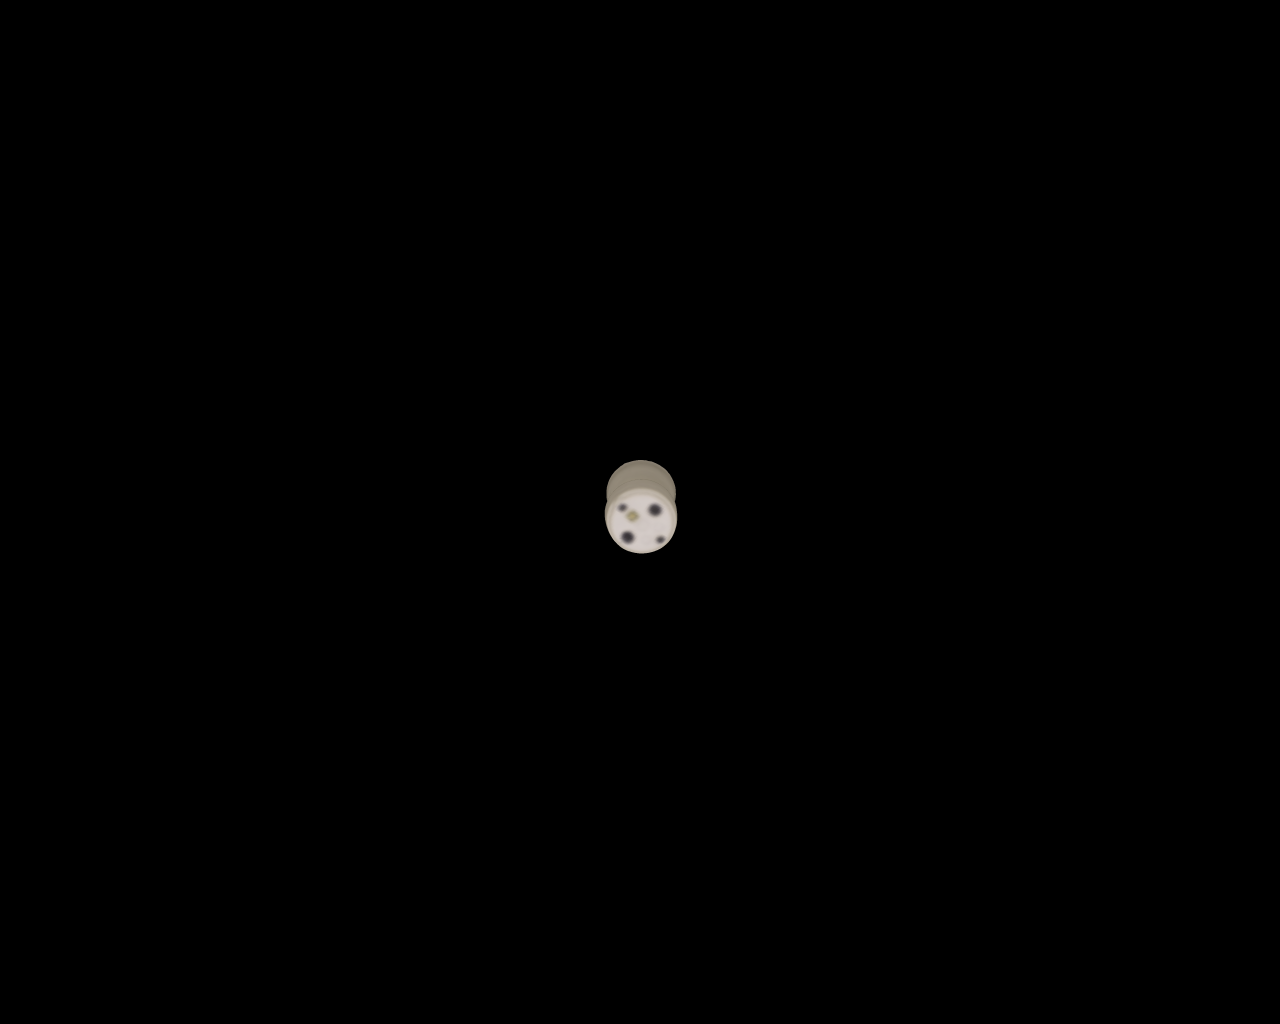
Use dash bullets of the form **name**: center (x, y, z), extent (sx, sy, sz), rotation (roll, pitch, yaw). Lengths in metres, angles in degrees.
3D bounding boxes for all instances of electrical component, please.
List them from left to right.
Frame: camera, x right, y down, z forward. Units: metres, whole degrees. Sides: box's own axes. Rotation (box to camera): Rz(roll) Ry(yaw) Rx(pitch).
- **electrical component**: center (0.001, -0.003, 0.650), extent (0.045, 0.044, 0.055), rotation (0, 21, 0)
